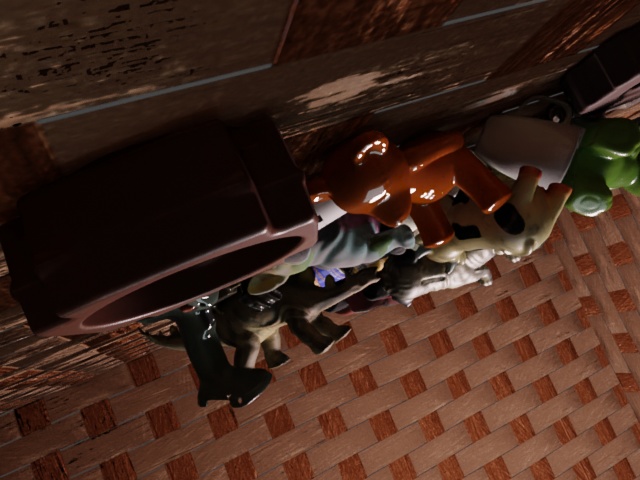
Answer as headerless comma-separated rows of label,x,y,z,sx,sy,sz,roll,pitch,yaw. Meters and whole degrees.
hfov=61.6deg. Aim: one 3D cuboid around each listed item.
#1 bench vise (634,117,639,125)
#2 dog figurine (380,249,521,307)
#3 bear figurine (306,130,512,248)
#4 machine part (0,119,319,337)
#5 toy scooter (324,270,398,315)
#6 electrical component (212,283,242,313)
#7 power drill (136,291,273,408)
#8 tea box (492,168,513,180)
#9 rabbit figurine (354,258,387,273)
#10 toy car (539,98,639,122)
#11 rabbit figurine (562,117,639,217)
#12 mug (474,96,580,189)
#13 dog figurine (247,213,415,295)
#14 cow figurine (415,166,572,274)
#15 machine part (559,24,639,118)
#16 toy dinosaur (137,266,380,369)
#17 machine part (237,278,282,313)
bench vise,0.491,-0.179,0.940,0.224,0.128,0.241,-35,-170,17
dog figurine,0.190,0.009,0.770,0.190,0.121,0.172,-12,132,-38
bear figurine,0.087,-0.050,0.535,0.120,0.132,0.196,-39,171,36
machine part,-0.106,-0.005,0.406,0.201,0.087,0.201,-24,173,-3
toy scooter,0.091,0.088,0.963,0.135,0.075,0.184,-7,174,-41
electrical component,-0.156,0.068,0.813,0.102,0.078,0.045,-35,168,26
power drill,-0.142,0.112,0.687,0.232,0.207,0.086,-15,-159,35
tea box,0.316,-0.110,0.860,0.068,0.098,0.169,16,-174,21
rabbit figurine,0.125,-0.022,1.036,0.173,0.122,0.162,-35,173,-40
toy car,0.396,-0.193,0.760,0.202,0.053,0.089,-26,176,8
rabbit figurine,0.387,-0.090,0.707,0.170,0.121,0.159,11,-167,-7
mug,0.248,-0.122,0.648,0.107,0.109,0.081,19,-171,11
dog figurine,-0.001,-0.002,0.705,0.219,0.108,0.191,-18,175,-4
cow figurine,0.193,-0.020,0.657,0.085,0.127,0.195,26,173,-25
machine part,0.363,-0.198,0.592,0.179,0.056,0.179,-22,174,-3
toy dinosaur,-0.116,0.125,0.877,0.472,0.198,0.105,-26,173,23
machine part,-0.083,0.039,0.750,0.084,0.039,0.139,-20,-143,11
